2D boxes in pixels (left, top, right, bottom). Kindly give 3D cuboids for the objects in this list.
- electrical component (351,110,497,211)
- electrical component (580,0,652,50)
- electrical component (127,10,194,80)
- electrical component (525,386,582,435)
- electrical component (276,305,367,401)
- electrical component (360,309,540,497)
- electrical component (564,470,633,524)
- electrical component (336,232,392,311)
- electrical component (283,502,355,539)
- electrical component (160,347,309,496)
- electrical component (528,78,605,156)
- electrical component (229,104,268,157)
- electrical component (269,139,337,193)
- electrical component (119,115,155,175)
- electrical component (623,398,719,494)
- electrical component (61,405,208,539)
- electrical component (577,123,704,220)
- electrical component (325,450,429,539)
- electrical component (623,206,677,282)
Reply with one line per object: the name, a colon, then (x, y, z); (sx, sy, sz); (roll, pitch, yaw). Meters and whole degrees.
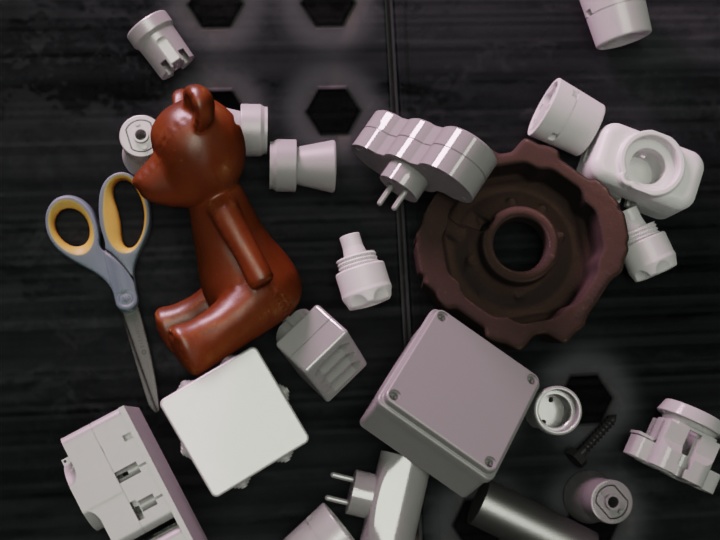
electrical component: (0.041, -0.080, 0.879); (0.052, 0.138, 0.073); (43, 77, -40)
electrical component: (0.227, -0.225, 0.950); (0.055, 0.055, 0.047); (-15, 88, -7)
electrical component: (-0.169, -0.190, 0.915); (0.040, 0.040, 0.046); (-37, 93, -9)
electrical component: (0.160, 0.117, 0.898); (0.040, 0.046, 0.040); (1, 82, -5)
electrical component: (-0.043, 0.058, 0.882); (0.047, 0.065, 0.077); (-44, 59, -10)
electrical component: (0.074, 0.106, 0.867); (0.109, 0.056, 0.108); (35, 52, 0)
electrical component: (0.197, 0.188, 0.882); (0.044, 0.065, 0.044); (1, 82, -5)
electrical component: (0.000, 0.000, 0.901); (0.043, 0.043, 0.062); (-16, 82, -8)
electrical component: (-0.030, 0.223, 0.861); (0.047, 0.055, 0.055); (-39, 87, -6)
electrical component: (-0.101, 0.122, 0.871); (0.100, 0.048, 0.099); (-30, 86, -9)
electrical component: (0.180, -0.131, 0.932); (0.047, 0.055, 0.055); (26, 80, -5)
electrical component: (-0.106, -0.118, 0.907); (0.055, 0.045, 0.045); (0, 82, -6)
electrical component: (-0.049, -0.088, 0.908); (0.055, 0.045, 0.045); (1, 82, -5)
electrical component: (-0.178, -0.103, 0.887); (0.044, 0.065, 0.044); (1, 82, -5)
electrical component: (0.269, 0.144, 0.900); (0.078, 0.058, 0.057); (26, 83, -2)
electrical component: (-0.160, 0.201, 0.825); (0.060, 0.105, 0.186); (-28, 85, -9)
electrical component: (0.242, -0.086, 0.928); (0.095, 0.059, 0.053); (20, 80, -2)
electrical component: (0.012, 0.185, 0.876); (0.079, 0.043, 0.077); (14, 81, -3)
electrical component: (0.243, -0.024, 0.928); (0.043, 0.043, 0.062); (-23, 84, -8)
